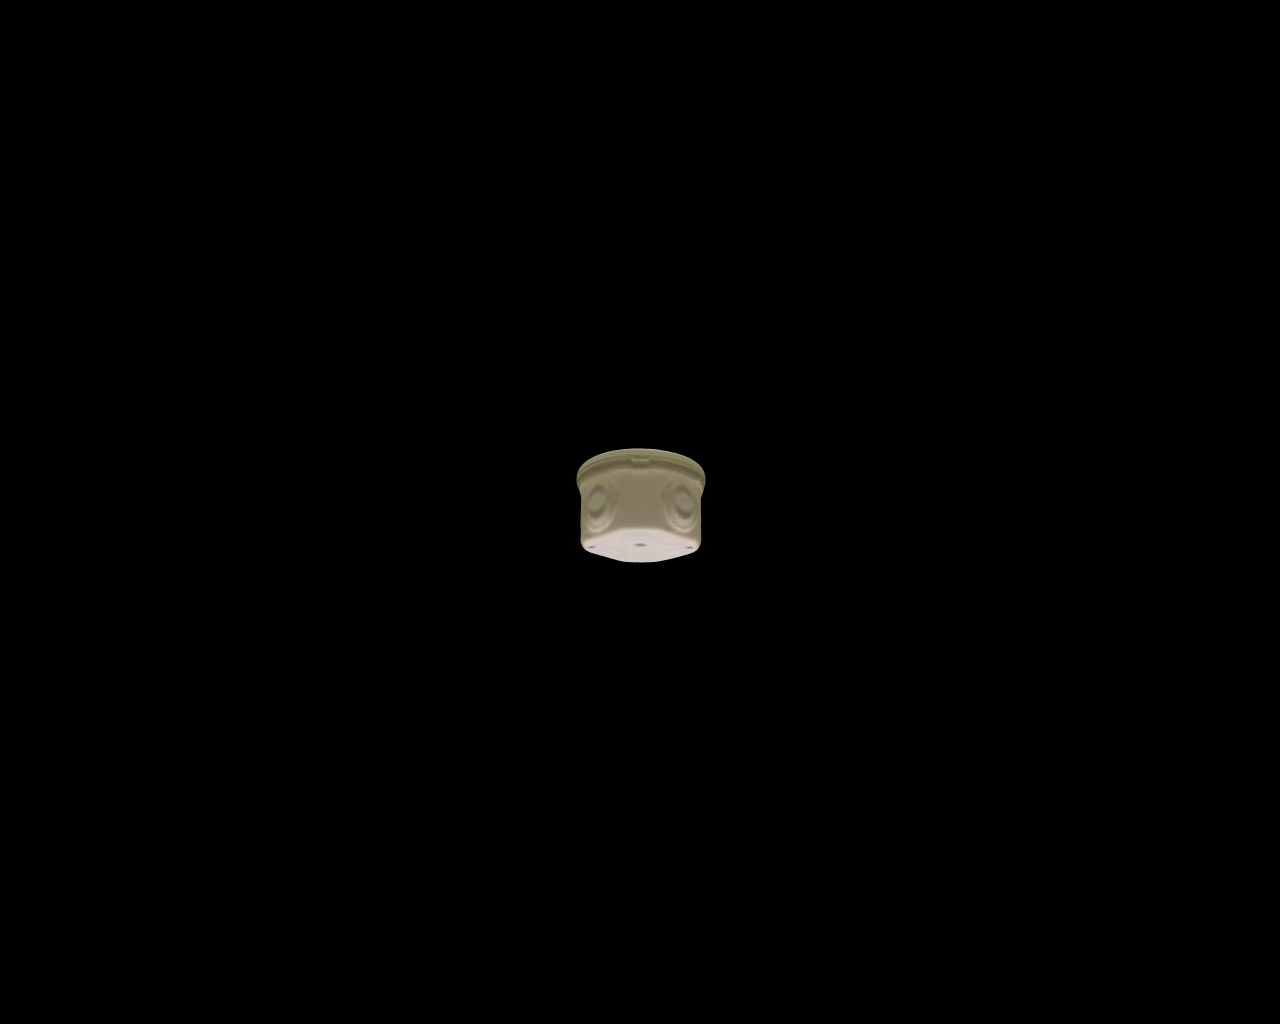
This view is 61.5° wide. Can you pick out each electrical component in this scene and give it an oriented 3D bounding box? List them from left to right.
[{"bbox_3d":[0.001,-0.003,0.650,0.080,0.051,0.080,0,-19,0],"label":"electrical component"}]
